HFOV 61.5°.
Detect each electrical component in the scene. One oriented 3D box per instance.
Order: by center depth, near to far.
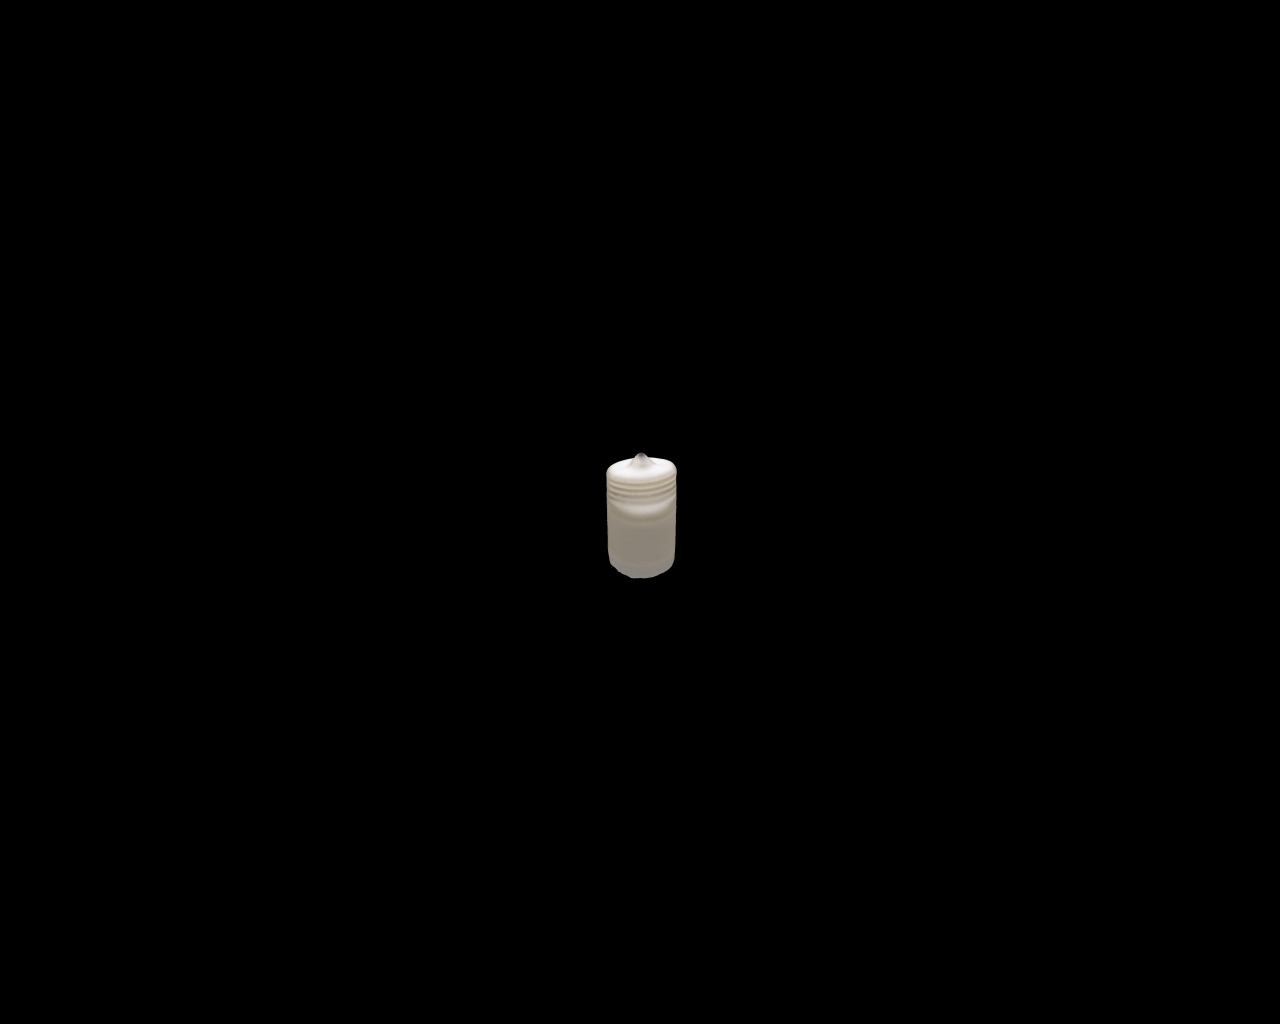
[{"bbox_3d":[0.001,-0.003,0.650,0.043,0.080,0.043,0,36,0],"label":"electrical component"}]
